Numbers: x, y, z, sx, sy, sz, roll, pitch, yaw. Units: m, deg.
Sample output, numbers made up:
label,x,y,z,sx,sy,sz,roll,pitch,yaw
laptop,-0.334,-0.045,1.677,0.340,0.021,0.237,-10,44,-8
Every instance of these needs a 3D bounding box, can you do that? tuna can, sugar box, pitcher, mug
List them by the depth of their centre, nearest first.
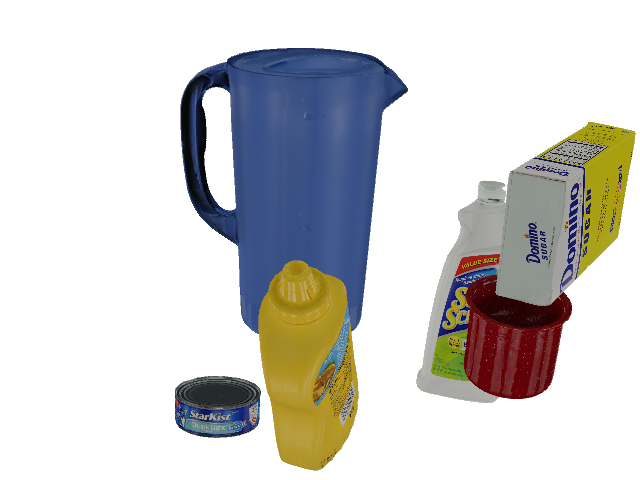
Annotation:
label,x,y,z,sx,sy,sz,roll,pitch,yaw
sugar box,0.183,-0.024,0.783,0.048,0.093,0.176,13,23,25
pitcher,-0.025,-0.040,0.915,0.144,0.243,0.149,-15,26,-40
mug,0.171,0.082,0.967,0.093,0.081,0.117,0,29,-5
tuna can,-0.103,0.166,1.066,0.086,0.034,0.086,2,13,-1

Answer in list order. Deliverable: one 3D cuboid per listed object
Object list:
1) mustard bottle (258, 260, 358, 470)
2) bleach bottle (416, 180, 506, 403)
label,x,y,z,sx,sy,sz,roll,pitch,yaw
mustard bottle,-0.008,0.079,0.755,0.058,0.096,0.191,13,-36,15
bleach bottle,0.174,0.056,1.226,0.103,0.251,0.068,9,15,16
